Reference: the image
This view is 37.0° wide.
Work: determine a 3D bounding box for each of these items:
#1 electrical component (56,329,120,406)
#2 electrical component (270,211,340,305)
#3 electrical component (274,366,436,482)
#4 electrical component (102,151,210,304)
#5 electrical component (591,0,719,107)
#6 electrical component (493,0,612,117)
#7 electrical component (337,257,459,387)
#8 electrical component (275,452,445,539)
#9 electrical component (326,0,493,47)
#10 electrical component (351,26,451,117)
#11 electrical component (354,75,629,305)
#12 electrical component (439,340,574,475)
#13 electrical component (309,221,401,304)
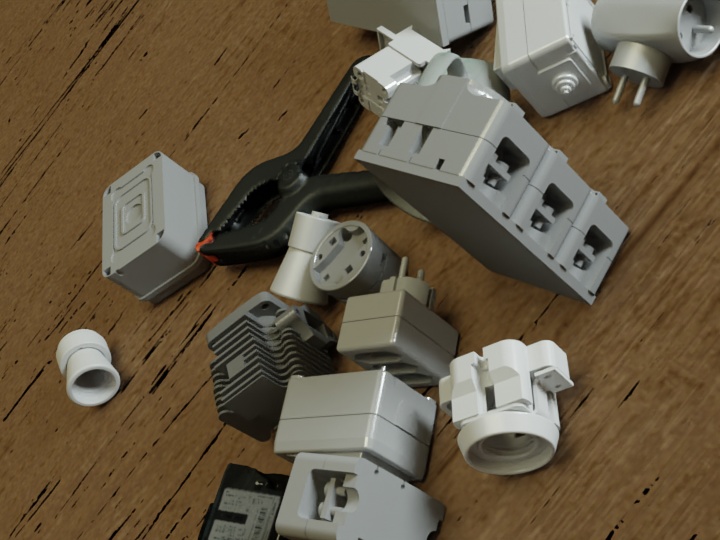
[{"bbox_3d":[-0.234,0.083,0.920,0.045,0.045,0.055,-46,41,8],"label":"electrical component"},{"bbox_3d":[-0.037,-0.011,0.794,0.044,0.044,0.065,19,96,47],"label":"electrical component"},{"bbox_3d":[-0.009,0.105,0.689,0.096,0.062,0.061,-10,56,38],"label":"electrical component"},{"bbox_3d":[-0.179,-0.036,0.944,0.078,0.057,0.113,-32,45,22],"label":"electrical component"},{"bbox_3d":[0.186,-0.144,0.696,0.077,0.043,0.079,23,93,56],"label":"electrical component"},{"bbox_3d":[0.130,-0.153,0.741,0.061,0.062,0.096,-22,50,30],"label":"electrical component"},{"bbox_3d":[0.029,0.029,0.704,0.047,0.066,0.076,-10,57,38],"label":"electrical component"},{"bbox_3d":[-0.002,0.145,0.633,0.056,0.089,0.050,-3,61,41],"label":"electrical component"},{"bbox_3d":[0.035,-0.241,0.860,0.062,0.089,0.150,-29,33,-27],"label":"electrical component"},{"bbox_3d":[0.032,-0.146,0.816,0.064,0.042,0.081,-33,50,-20],"label":"electrical component"},{"bbox_3d":[0.084,-0.048,0.643,0.089,0.150,0.061,21,79,48],"label":"electrical component"},{"bbox_3d":[0.085,0.082,0.624,0.078,0.058,0.057,-24,46,28],"label":"electrical component"},{"bbox_3d":[0.000,0.000,0.764,0.055,0.047,0.055,-23,49,30],"label":"electrical component"}]
